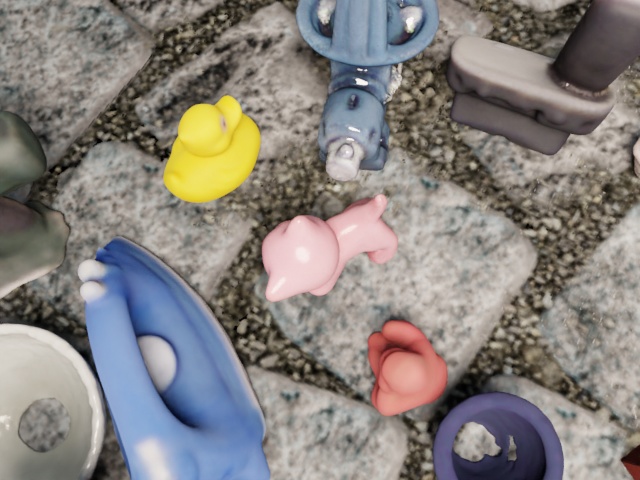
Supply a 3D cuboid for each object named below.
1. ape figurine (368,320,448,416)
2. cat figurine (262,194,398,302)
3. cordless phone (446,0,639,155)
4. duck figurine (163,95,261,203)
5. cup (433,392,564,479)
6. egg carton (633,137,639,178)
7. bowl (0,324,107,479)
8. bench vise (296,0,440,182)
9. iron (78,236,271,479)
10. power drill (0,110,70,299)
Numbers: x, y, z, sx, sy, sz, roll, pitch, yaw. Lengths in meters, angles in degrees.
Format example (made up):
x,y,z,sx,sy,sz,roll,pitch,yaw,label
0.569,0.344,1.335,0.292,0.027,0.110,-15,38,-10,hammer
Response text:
x,y,z,sx,sy,sz,roll,pitch,yaw,label
0.068,0.105,0.462,0.076,0.092,0.078,28,80,10,ape figurine
0.004,0.002,0.477,0.128,0.118,0.067,-31,77,-4,cat figurine
0.184,-0.156,0.469,0.147,0.185,0.094,18,78,8,cordless phone
-0.105,-0.087,0.521,0.077,0.086,0.104,42,82,12,duck figurine
0.139,0.172,0.441,0.117,0.095,0.092,41,82,12,cup
0.358,-0.076,0.500,0.150,0.069,0.107,-28,76,-3,egg carton
-0.249,0.156,0.478,0.167,0.075,0.167,-1,77,3,bowl
0.045,-0.160,0.461,0.121,0.220,0.207,-9,76,2,bench vise
-0.140,0.095,0.452,0.118,0.141,0.258,-28,77,-3,iron
-0.307,-0.010,0.452,0.229,0.208,0.075,-30,76,-4,power drill
